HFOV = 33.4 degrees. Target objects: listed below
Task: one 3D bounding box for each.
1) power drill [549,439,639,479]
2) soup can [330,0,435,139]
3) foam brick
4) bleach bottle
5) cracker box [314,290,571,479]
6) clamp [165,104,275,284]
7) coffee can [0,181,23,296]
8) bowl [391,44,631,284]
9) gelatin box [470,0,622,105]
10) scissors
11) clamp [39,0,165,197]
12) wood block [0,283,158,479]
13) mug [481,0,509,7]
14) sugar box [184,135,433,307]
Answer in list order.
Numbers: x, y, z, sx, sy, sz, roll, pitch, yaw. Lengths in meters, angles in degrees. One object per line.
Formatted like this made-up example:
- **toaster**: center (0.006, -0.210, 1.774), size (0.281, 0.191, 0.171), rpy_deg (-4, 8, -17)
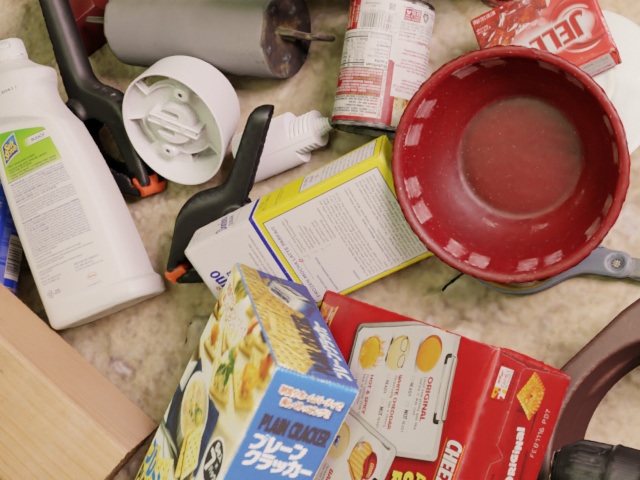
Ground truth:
- **power drill**: center (0.203, 0.212, 0.581), size (0.185, 0.057, 0.187), rpy_deg (9, 83, 29)
- **soup can**: center (0.049, -0.133, 0.823), size (0.069, 0.068, 0.102), rpy_deg (9, 90, 29)
- **foam brick**: center (-0.227, -0.223, 1.004), size (0.053, 0.051, 0.078), rpy_deg (-34, 66, 16)
- **bleach bottle**: center (-0.223, -0.056, 0.915), size (0.103, 0.068, 0.251), rpy_deg (-22, 85, 16)
- **cracker box**: center (0.053, 0.135, 0.713), size (0.214, 0.072, 0.164), rpy_deg (14, 84, 61)
- **clamp**: center (-0.052, -0.013, 0.862), size (0.120, 0.039, 0.172), rpy_deg (44, 116, 0)
- **coffee can**: center (-0.319, -0.016, 0.975), size (0.103, 0.102, 0.140), rpy_deg (1, 79, 28)
- **bowl**: center (0.134, -0.054, 0.739), size (0.162, 0.055, 0.162), rpy_deg (5, 103, 20)
- **gelatin box**: center (0.162, -0.144, 0.770), size (0.089, 0.030, 0.073), rpy_deg (-24, 69, 22)
- **scissors**: center (0.202, -0.001, 0.750), size (0.202, 0.016, 0.096), rpy_deg (-3, 77, 27)
- **clamp**: center (-0.221, -0.109, 0.964), size (0.210, 0.036, 0.165), rpy_deg (51, 128, 11)
- **wood block**: center (-0.246, 0.124, 0.867), size (0.206, 0.090, 0.090), rpy_deg (41, 99, 3)
- **mug**: center (0.133, -0.243, 0.803), size (0.093, 0.081, 0.117), rpy_deg (-28, 67, 20)
- **sugar box**: center (-0.005, 0.001, 0.817), size (0.176, 0.048, 0.093), rpy_deg (-24, 111, 22)
